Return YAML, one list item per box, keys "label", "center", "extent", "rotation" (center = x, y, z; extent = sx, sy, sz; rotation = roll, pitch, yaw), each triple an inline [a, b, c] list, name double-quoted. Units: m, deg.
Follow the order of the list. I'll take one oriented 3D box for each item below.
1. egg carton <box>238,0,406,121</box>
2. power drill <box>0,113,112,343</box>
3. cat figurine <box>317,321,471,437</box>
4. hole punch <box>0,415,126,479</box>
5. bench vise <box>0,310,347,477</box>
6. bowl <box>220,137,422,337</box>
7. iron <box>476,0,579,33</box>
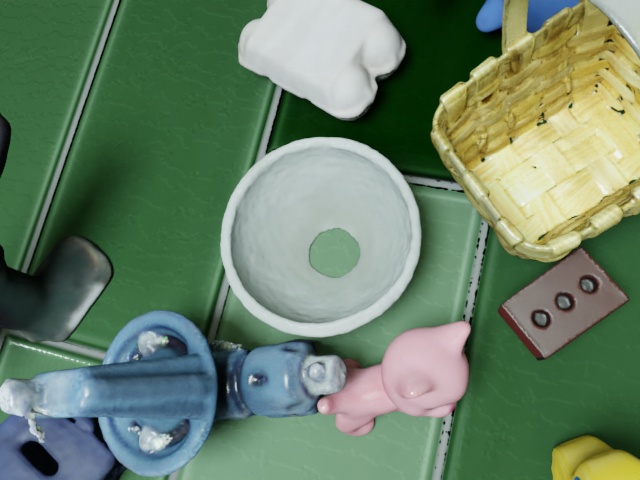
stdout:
- label: "egg carton"
  center: [0.001, -0.181, 0.539]
  extent: [0.150, 0.069, 0.107]
  rotation: [31, 85, 18]
- label: "power drill"
  center: [-0.275, 0.020, 0.479]
  extent: [0.075, 0.209, 0.230]
  rotation: [33, 85, 19]
- label: "cat figurine"
  center: [0.058, 0.106, 0.429]
  extent: [0.127, 0.118, 0.067]
  rotation: [-20, 73, 8]
- label: "hole punch"
  center: [-0.234, 0.189, 0.490]
  extent: [0.108, 0.091, 0.101]
  rotation: [32, 85, 18]
- label: "bench vise"
  center: [-0.096, 0.094, 0.413]
  extent: [0.207, 0.220, 0.121]
  rotation: [-26, 72, 6]
- label: "bowl"
  center: [0.005, 0.002, 0.490]
  extent: [0.167, 0.075, 0.167]
  rotation: [-3, 76, 12]
- label: "iron"
  center: [0.250, -0.263, 0.464]
  extent: [0.258, 0.142, 0.118]
  rotation: [-46, 71, -1]
